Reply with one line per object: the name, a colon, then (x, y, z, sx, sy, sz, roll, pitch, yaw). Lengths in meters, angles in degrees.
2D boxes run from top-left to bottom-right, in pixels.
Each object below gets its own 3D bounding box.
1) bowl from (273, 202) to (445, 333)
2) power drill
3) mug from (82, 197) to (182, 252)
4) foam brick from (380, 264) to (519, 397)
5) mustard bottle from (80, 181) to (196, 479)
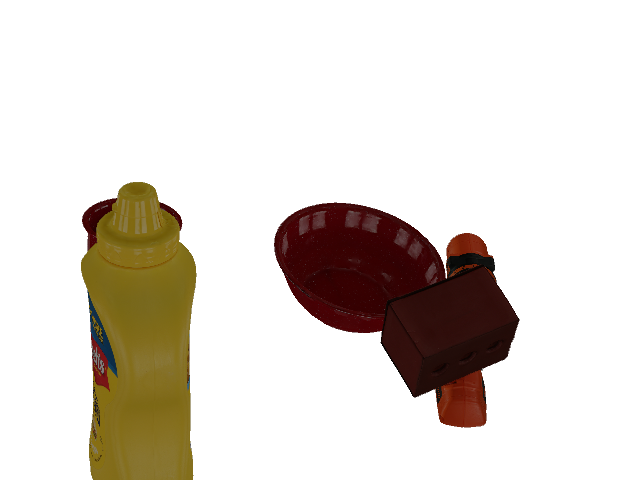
bowl: (0.031, 0.035, 0.991, 0.162, 0.055, 0.162, 10, 37, -8)
power drill: (0.160, 0.106, 1.159, 0.057, 0.188, 0.184, 4, 25, 4)
mug: (-0.182, 0.021, 1.009, 0.093, 0.081, 0.117, 10, 29, 3)
foam brick: (0.087, 0.062, 0.729, 0.078, 0.051, 0.053, -20, -35, -18)
mustard bottle: (-0.096, 0.056, 0.570, 0.058, 0.192, 0.096, -4, 34, -15)
